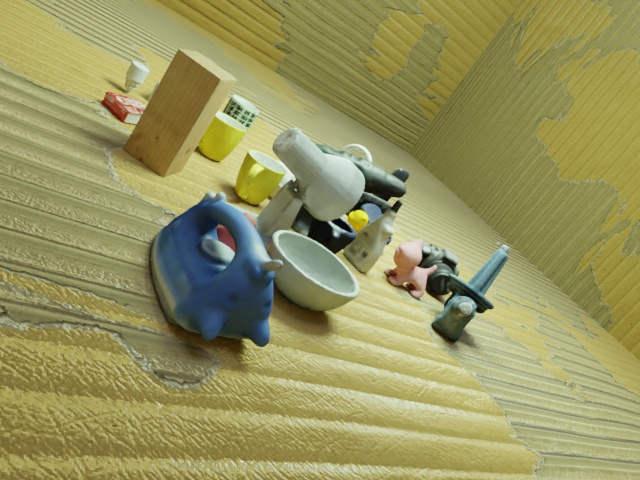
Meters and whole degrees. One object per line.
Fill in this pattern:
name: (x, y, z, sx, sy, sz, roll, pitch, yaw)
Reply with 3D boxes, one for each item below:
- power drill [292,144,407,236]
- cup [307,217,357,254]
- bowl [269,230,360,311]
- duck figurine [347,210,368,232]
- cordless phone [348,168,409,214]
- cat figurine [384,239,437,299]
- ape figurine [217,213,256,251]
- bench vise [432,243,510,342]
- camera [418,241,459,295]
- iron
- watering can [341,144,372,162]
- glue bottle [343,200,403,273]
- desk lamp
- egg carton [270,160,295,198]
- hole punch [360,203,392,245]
power drill: (0.038, -0.091, 1.212, 0.230, 0.208, 0.075, 32, 18, -14)
cup: (0.010, 0.004, 1.106, 0.092, 0.095, 0.117, 33, 18, -10)
bowl: (-0.022, 0.062, 0.930, 0.168, 0.074, 0.167, 32, 18, -11)
duck figurine: (0.079, -0.027, 1.331, 0.078, 0.086, 0.104, 28, 19, -24)
cordless phone: (0.153, -0.138, 1.588, 0.148, 0.185, 0.094, 19, 24, -43)
cat figurine: (0.211, 0.055, 1.312, 0.128, 0.117, 0.067, 29, 19, -21)
ape figurine: (-0.127, 0.000, 0.864, 0.077, 0.092, 0.076, 43, 19, 21)
bench vise: (0.346, 0.115, 1.244, 0.122, 0.219, 0.207, 33, 18, -9)
camera: (0.295, 0.072, 1.456, 0.143, 0.100, 0.137, 34, 18, -7)
iron: (-0.134, 0.013, 0.734, 0.119, 0.141, 0.257, 18, 25, -45)
watering can: (0.056, -0.151, 1.427, 0.101, 0.194, 0.173, 36, 17, 0)
glue bottle: (0.124, -0.015, 1.240, 0.037, 0.173, 0.078, 16, 26, -47)
desk lamp: (-0.051, -0.083, 1.017, 0.204, 0.213, 0.117, 22, 22, -37)
egg carton: (-0.072, -0.129, 1.337, 0.107, 0.069, 0.151, 45, 20, 27)
hole punch: (0.134, -0.029, 1.431, 0.101, 0.091, 0.109, 43, 19, 22)
